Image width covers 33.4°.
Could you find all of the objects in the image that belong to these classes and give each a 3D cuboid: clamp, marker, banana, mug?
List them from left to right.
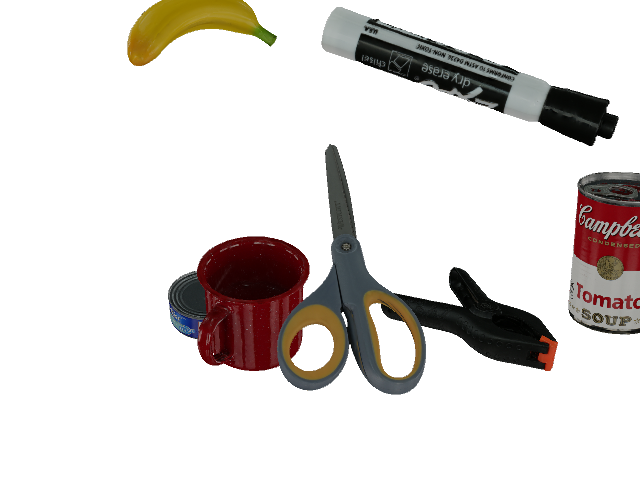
[{"bbox_3d":[-0.122,-0.208,1.020,0.070,0.037,0.197,45,38,19],"label":"banana"},{"bbox_3d":[-0.062,0.062,0.894,0.093,0.081,0.117,19,39,24],"label":"mug"},{"bbox_3d":[0.059,-0.065,0.424,0.121,0.020,0.020,22,5,13],"label":"marker"},{"bbox_3d":[0.157,0.073,1.030,0.172,0.039,0.120,24,36,29],"label":"clamp"}]

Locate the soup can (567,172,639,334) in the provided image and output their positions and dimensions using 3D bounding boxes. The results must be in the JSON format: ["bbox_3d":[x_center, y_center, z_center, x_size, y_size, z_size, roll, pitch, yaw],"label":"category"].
[{"bbox_3d":[0.217,0.008,0.774,0.068,0.102,0.068,0,22,0],"label":"soup can"}]

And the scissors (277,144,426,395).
[{"bbox_3d":[0.001,0.018,0.670,0.096,0.202,0.016,-17,-39,-12],"label":"scissors"}]

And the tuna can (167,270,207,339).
[{"bbox_3d":[-0.124,0.071,1.176,0.086,0.034,0.086,1,36,-1],"label":"tuna can"}]
